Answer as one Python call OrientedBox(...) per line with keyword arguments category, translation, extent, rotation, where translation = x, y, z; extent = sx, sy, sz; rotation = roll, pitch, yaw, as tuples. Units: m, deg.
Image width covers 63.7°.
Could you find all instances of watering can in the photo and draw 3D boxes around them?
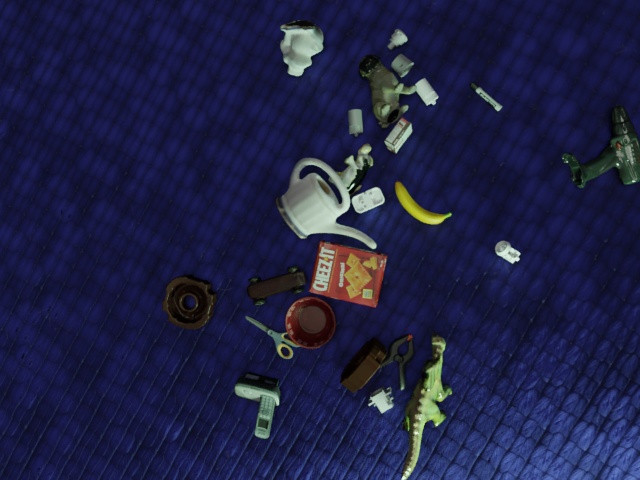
OrientedBox(category="watering can", translation=(0.005, -0.079, 1.572), extent=(0.222, 0.105, 0.349), rotation=(-34, 85, 24))

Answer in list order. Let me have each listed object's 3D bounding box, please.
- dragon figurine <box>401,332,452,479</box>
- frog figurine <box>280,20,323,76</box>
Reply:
OrientedBox(category="dragon figurine", translation=(0.292, 0.439, 1.456), extent=(0.122, 0.419, 0.237), rotation=(7, 131, 23))
OrientedBox(category="frog figurine", translation=(-0.057, -0.605, 1.628), extent=(0.137, 0.125, 0.156), rotation=(-3, 126, 0))
